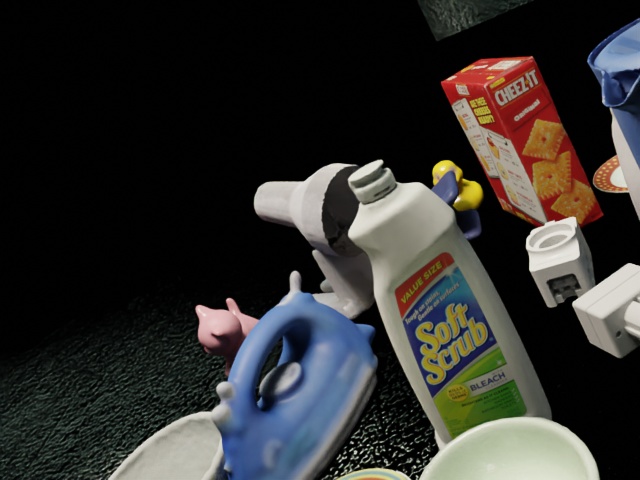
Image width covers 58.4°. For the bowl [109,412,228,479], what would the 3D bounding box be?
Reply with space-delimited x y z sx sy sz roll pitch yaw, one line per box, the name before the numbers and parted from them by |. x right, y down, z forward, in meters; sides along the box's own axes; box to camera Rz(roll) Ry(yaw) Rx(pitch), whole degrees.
bowl | -0.145 0.260 0.579 0.167 0.075 0.167 -28 17 10

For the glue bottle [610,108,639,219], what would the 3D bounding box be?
glue bottle | 0.327 -0.092 0.586 0.037 0.173 0.078 -17 22 39

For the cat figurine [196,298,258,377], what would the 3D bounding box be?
cat figurine | -0.135 0.133 0.843 0.067 0.118 0.128 -26 18 17

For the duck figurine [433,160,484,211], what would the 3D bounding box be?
duck figurine | 0.213 -0.090 0.923 0.077 0.086 0.104 -25 18 20

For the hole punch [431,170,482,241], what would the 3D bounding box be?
hole punch | 0.172 -0.037 0.837 0.101 0.091 0.108 -25 18 19

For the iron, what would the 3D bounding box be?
iron | -0.042 0.152 0.590 0.118 0.142 0.259 -18 22 37

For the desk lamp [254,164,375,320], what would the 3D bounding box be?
desk lamp | 0.007 0.003 0.798 0.202 0.214 0.118 -10 28 50
